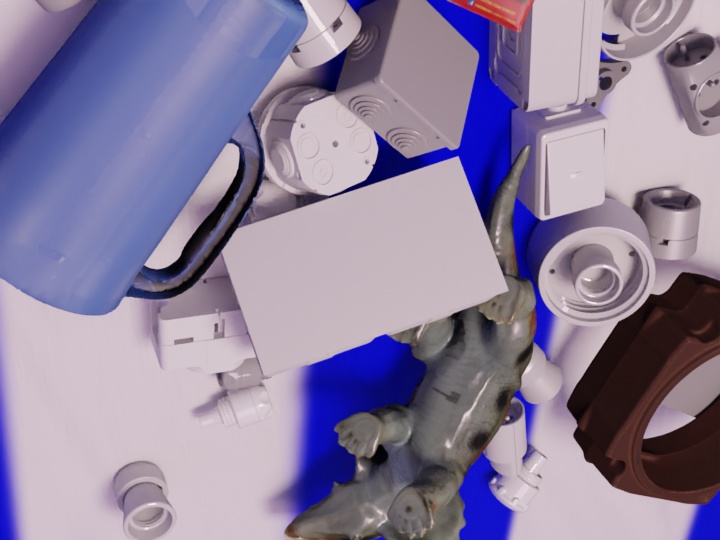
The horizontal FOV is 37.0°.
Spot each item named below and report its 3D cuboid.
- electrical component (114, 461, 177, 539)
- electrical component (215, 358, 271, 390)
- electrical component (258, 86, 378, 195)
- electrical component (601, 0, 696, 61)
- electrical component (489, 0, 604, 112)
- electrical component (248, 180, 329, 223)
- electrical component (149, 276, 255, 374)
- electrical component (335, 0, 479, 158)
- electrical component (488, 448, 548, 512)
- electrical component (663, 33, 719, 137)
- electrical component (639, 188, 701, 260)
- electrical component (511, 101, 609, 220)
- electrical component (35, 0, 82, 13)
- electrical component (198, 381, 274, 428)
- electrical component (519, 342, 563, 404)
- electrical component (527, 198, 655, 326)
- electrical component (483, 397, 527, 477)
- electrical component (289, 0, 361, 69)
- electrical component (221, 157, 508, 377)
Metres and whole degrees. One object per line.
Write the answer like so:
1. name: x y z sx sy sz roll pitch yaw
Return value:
1. electrical component: -0.183 0.196 0.911 0.045 0.055 0.045 -11 125 -17
2. electrical component: -0.088 0.079 0.892 0.061 0.035 0.035 -7 123 -23
3. electrical component: -0.031 -0.093 0.782 0.080 0.051 0.080 -7 102 -32
4. electrical component: 0.207 -0.214 0.827 0.099 0.064 0.099 -19 140 -17
5. electrical component: 0.137 -0.183 0.793 0.057 0.078 0.113 -12 125 -13
6. electrical component: -0.054 -0.054 0.820 0.061 0.035 0.035 -12 125 -19
7. electrical component: -0.117 0.044 0.845 0.089 0.050 0.055 -8 123 -19
8. electrical component: 0.034 -0.139 0.768 0.048 0.099 0.100 -12 143 43
9. electrical component: 0.163 0.208 1.080 0.048 0.048 0.062 33 97 -36
10. electrical component: 0.300 -0.164 0.898 0.079 0.044 0.077 -35 128 0
11. electrical component: 0.276 -0.042 0.960 0.055 0.055 0.047 -10 121 -18
12. electrical component: 0.163 -0.096 0.871 0.062 0.061 0.096 -15 126 -14
13. electrical component: -0.189 -0.192 0.659 0.055 0.055 0.047 -36 131 1
14. electrical component: -0.106 0.118 0.908 0.061 0.035 0.035 -19 127 -8
15. electrical component: 0.157 0.093 1.001 0.045 0.045 0.055 -43 127 7
16. electrical component: 0.201 -0.002 0.926 0.108 0.060 0.108 1 120 1
17. electrical component: 0.139 0.165 1.041 0.043 0.043 0.081 -18 127 -12
18. electrical component: -0.035 -0.174 0.738 0.055 0.055 0.047 -37 124 2
19. electrical component: 0.000 0.000 0.800 0.186 0.060 0.105 -19 83 -8
